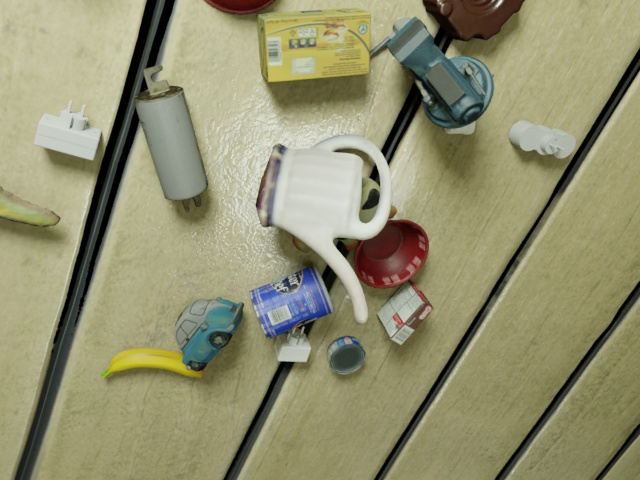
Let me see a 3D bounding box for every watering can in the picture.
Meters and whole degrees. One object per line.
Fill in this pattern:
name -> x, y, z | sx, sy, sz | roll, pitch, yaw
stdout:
watering can -> 0.003, -0.042, 0.844 | 0.224, 0.355, 0.102 | 7, 149, 4

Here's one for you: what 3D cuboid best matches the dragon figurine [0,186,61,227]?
dragon figurine -> -0.575, -0.144, 0.707 | 0.410, 0.124, 0.240 | 4, 109, -30
